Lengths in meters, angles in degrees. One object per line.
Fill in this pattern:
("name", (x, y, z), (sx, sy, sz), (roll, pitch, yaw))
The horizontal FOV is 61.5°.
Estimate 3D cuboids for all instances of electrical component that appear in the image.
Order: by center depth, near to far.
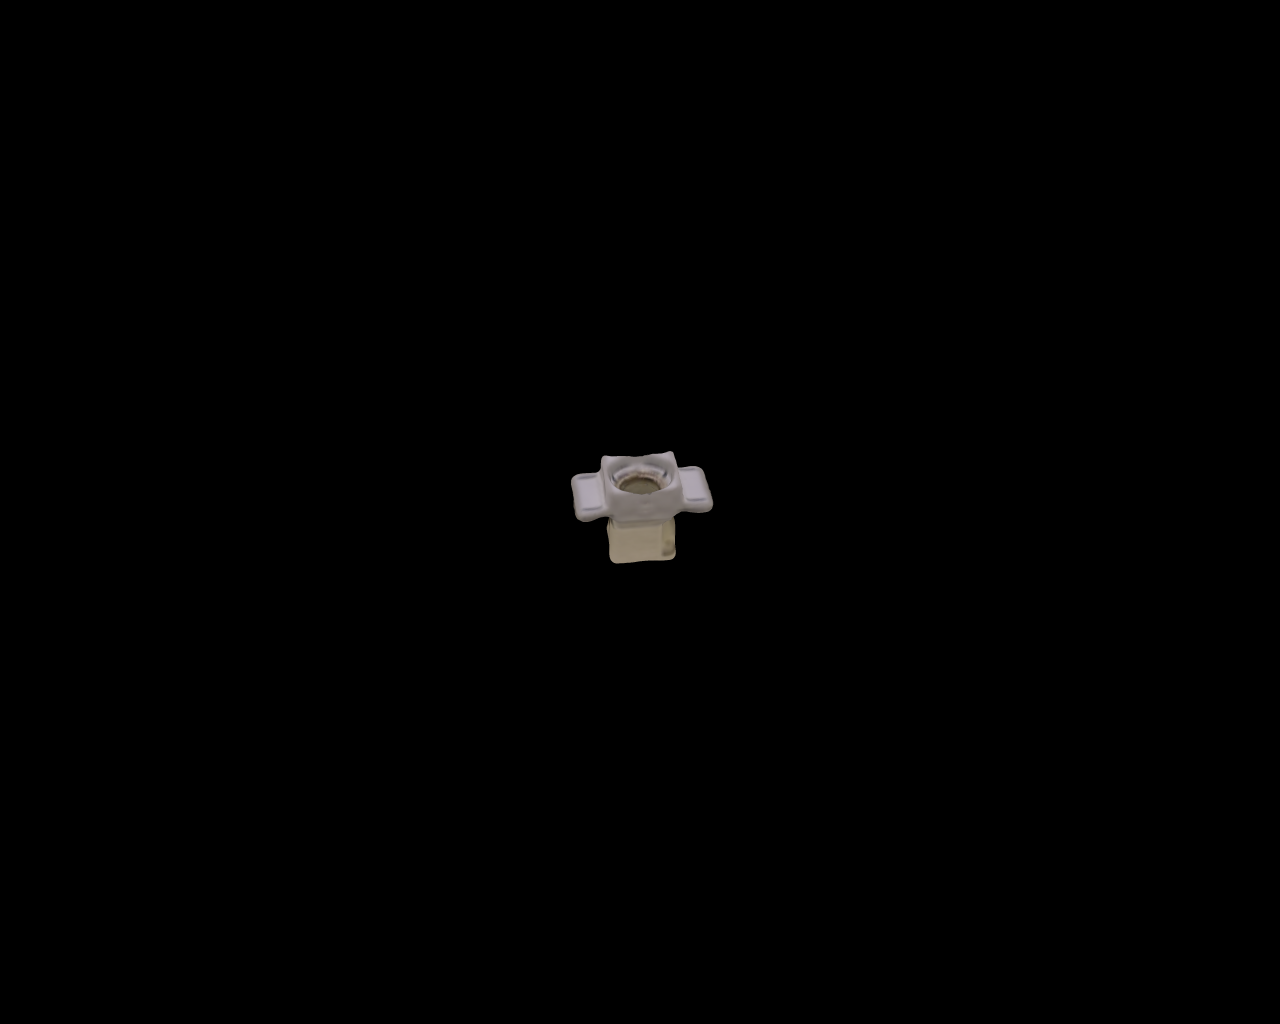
("electrical component", (0.001, -0.003, 0.650), (0.081, 0.063, 0.042), (-4, 39, -4))
